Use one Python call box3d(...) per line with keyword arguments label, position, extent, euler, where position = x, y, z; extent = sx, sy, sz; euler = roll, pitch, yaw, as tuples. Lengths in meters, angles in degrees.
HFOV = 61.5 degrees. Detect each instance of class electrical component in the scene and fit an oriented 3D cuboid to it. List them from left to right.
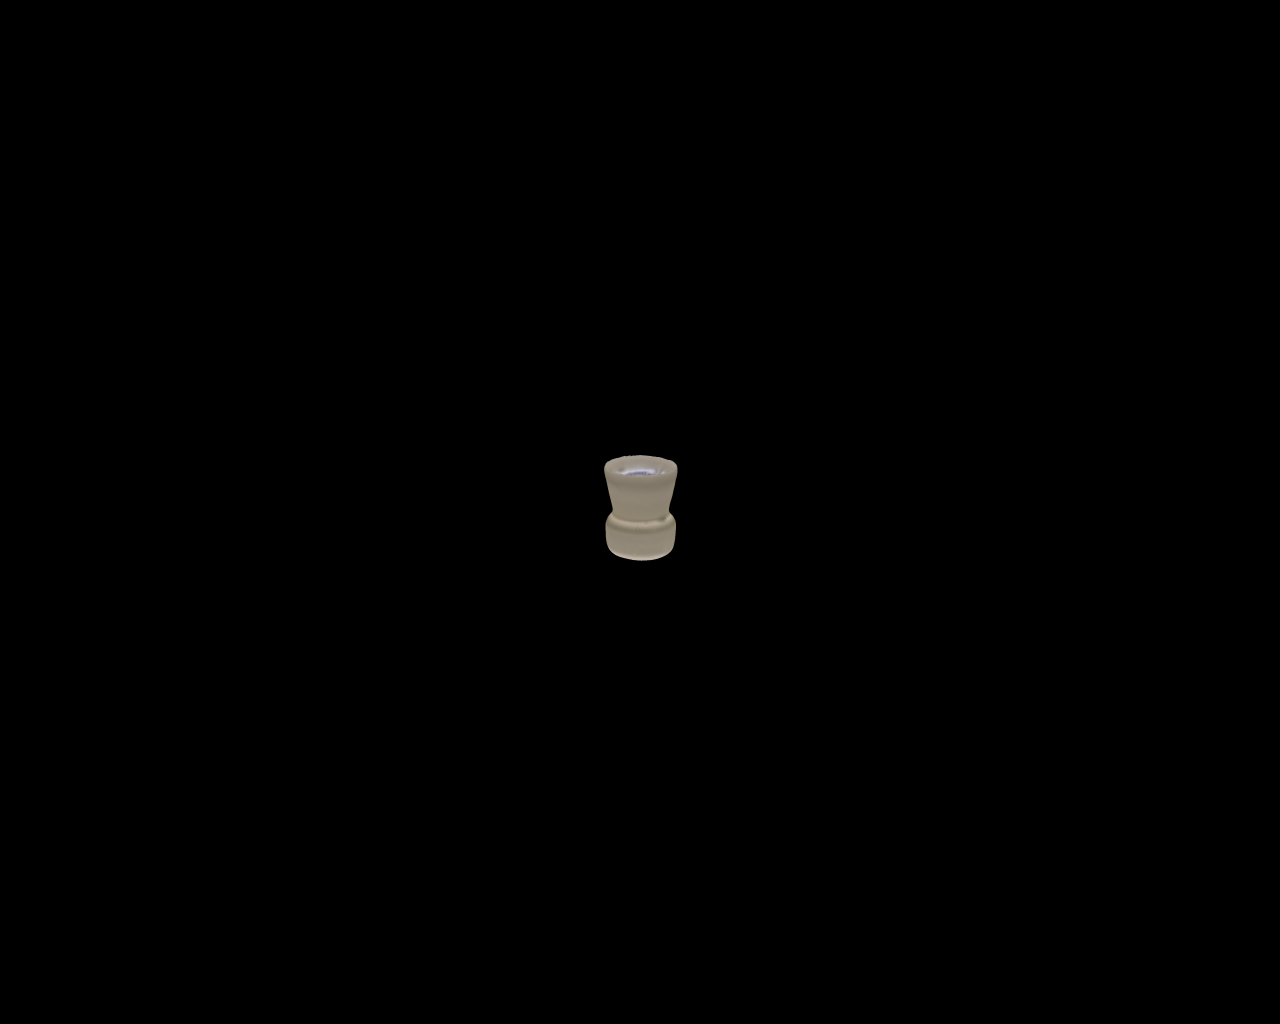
box3d(label="electrical component", position=(0.001, -0.003, 0.650), extent=(0.045, 0.055, 0.045), euler=(0, 20, 0))
